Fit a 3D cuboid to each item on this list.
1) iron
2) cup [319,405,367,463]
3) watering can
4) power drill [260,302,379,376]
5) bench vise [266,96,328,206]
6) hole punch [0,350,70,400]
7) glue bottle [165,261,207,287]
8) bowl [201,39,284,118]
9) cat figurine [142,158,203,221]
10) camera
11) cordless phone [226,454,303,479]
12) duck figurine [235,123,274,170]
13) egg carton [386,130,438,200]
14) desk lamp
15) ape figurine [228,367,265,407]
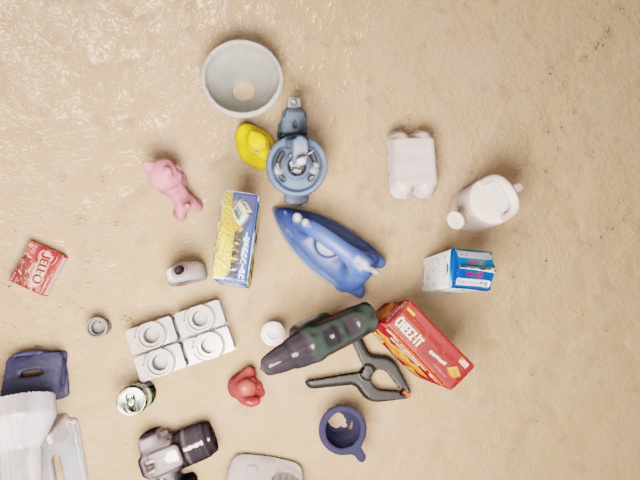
[{"bbox_3d":[0.010,0.004,1.136,0.258,0.141,0.119,35,81,-1],"label":"iron"},{"bbox_3d":[0.047,0.374,1.118,0.092,0.095,0.118,-35,87,-9],"label":"cup"},{"bbox_3d":[0.337,-0.071,1.153,0.101,0.194,0.173,41,81,1],"label":"watering can"},{"bbox_3d":[-0.005,0.187,1.078,0.230,0.208,0.075,-25,86,-8],"label":"power drill"},{"bbox_3d":[-0.057,-0.182,1.113,0.121,0.219,0.207,-20,85,-8],"label":"bench vise"},{"bbox_3d":[-0.536,0.258,1.074,0.108,0.091,0.101,-6,83,-6],"label":"hole punch"},{"bbox_3d":[-0.259,0.062,1.085,0.078,0.173,0.037,-17,85,-7],"label":"glue bottle"},{"bbox_3d":[-0.161,-0.324,1.193,0.167,0.074,0.167,1,83,-6],"label":"bowl"},{"bbox_3d":[-0.291,-0.107,1.131,0.067,0.117,0.128,-34,87,-9],"label":"cat figurine"},{"bbox_3d":[-0.260,0.414,1.078,0.137,0.100,0.143,-21,85,-8],"label":"camera"},{"bbox_3d":[-0.101,0.463,1.046,0.147,0.185,0.094,8,82,-4],"label":"cordless phone"},{"bbox_3d":[-0.132,-0.199,1.175,0.077,0.086,0.104,-36,88,-9],"label":"duck figurine"},{"bbox_3d":[0.194,-0.159,1.212,0.107,0.069,0.150,-3,83,-6],"label":"egg carton"},{"bbox_3d":[-0.498,0.361,1.003,0.118,0.213,0.203,-13,84,-7],"label":"desk lamp"},{"bbox_3d":[-0.142,0.286,1.111,0.076,0.092,0.078,10,82,-4],"label":"ape figurine"}]
